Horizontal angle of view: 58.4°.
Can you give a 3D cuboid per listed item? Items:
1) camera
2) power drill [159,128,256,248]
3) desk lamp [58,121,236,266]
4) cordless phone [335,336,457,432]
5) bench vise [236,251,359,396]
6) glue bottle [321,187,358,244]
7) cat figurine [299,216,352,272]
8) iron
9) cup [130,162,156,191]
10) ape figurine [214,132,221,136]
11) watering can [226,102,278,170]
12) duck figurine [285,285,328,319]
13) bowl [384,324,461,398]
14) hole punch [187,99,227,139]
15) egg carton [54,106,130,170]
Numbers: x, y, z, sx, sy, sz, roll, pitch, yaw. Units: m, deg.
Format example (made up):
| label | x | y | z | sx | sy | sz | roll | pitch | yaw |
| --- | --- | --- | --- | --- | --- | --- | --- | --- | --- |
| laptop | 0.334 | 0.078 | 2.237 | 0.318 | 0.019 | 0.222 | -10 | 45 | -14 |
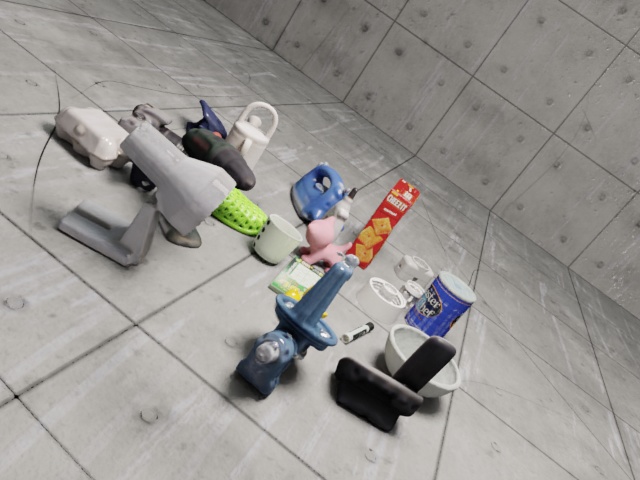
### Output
| label | x | y | z | sx | sy | sz | roll | pitch | yaw |
| --- | --- | --- | --- | --- | --- | --- | --- | --- | --- |
| camera | -0.357 | -0.222 | 1.242 | 0.137 | 0.100 | 0.143 | 32 | 22 | -8 |
| power drill | -0.212 | -0.094 | 1.044 | 0.076 | 0.208 | 0.229 | 13 | 31 | -44 |
| desk lamp | -0.265 | -0.064 | 0.900 | 0.203 | 0.213 | 0.118 | 30 | 22 | -12 |
| cordless phone | 0.123 | 0.208 | 0.942 | 0.148 | 0.185 | 0.094 | 30 | 22 | -11 |
| bench vise | -0.016 | 0.126 | 0.862 | 0.121 | 0.219 | 0.207 | 32 | 22 | -6 |
| glue bottle | 0.040 | -0.055 | 1.376 | 0.037 | 0.173 | 0.078 | 23 | 25 | -28 |
| cat figurine | 0.012 | 0.005 | 1.287 | 0.128 | 0.117 | 0.067 | 26 | 23 | -22 |
| iron | 0.005 | -0.138 | 1.537 | 0.119 | 0.141 | 0.257 | 20 | 26 | -33 |
| cup | -0.335 | -0.141 | 1.115 | 0.091 | 0.095 | 0.118 | 36 | 22 | 2 |
| ape figurine | -0.269 | -0.220 | 1.375 | 0.078 | 0.092 | 0.076 | 32 | 22 | -8 |
| watering can | -0.182 | -0.268 | 1.462 | 0.101 | 0.194 | 0.172 | 18 | 27 | -36 |
| duck figurine | -0.024 | 0.120 | 1.044 | 0.078 | 0.086 | 0.104 | 11 | 32 | -45 |
| bowl | 0.184 | 0.245 | 1.102 | 0.168 | 0.074 | 0.167 | 30 | 22 | -13 |
| hole punch | -0.291 | -0.309 | 1.527 | 0.101 | 0.091 | 0.108 | 21 | 26 | -32 |
| egg carton | -0.441 | -0.203 | 1.123 | 0.150 | 0.069 | 0.107 | 39 | 22 | 10 |
